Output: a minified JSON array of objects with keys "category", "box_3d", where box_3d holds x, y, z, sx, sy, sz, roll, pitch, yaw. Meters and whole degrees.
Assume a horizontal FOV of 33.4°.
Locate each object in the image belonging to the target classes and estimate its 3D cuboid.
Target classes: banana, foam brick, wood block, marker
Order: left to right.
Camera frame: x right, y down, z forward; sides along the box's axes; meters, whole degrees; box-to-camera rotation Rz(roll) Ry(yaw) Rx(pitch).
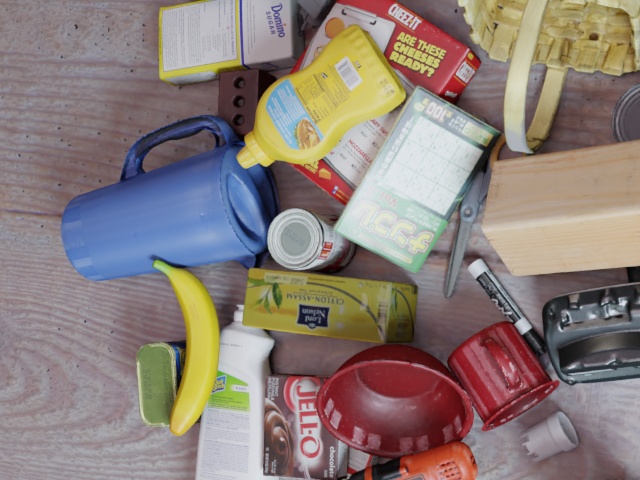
[{"category":"banana","box_3d":[-0.146,0.117,1.199,0.069,0.037,0.198,-6,81,-15]},{"category":"foam brick","box_3d":[-0.085,-0.158,1.252,0.053,0.051,0.078,-2,85,23]},{"category":"marker","box_3d":[0.199,0.072,1.131,0.020,0.020,0.121,-40,72,15]},{"category":"wood block","box_3d":[0.274,-0.031,1.035,0.206,0.090,0.090,-6,52,32]}]

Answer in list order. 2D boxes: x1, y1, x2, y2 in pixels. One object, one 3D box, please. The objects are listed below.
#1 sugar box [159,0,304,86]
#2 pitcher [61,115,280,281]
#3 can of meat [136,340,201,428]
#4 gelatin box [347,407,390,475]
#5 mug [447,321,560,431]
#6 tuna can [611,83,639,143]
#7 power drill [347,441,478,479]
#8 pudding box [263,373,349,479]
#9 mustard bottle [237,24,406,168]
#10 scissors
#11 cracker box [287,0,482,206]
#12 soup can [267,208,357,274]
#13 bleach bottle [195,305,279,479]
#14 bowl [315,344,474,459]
[{"category":"sugar box","box_3d":[-0.107,-0.244,1.273,0.176,0.048,0.093,-4,82,20]},{"category":"pitcher","box_3d":[-0.180,-0.035,1.244,0.243,0.145,0.149,-12,50,25]},{"category":"can of meat","box_3d":[-0.169,0.167,1.245,0.058,0.083,0.102,-9,82,22]},{"category":"gelatin box","box_3d":[0.037,0.211,1.183,0.073,0.030,0.089,21,94,25]},{"category":"mug","box_3d":[0.182,0.133,1.084,0.093,0.117,0.081,-31,69,-1]},{"category":"tuna can","box_3d":[0.340,-0.117,1.078,0.086,0.033,0.086,-2,85,23]},{"category":"power drill","box_3d":[0.099,0.317,1.105,0.185,0.057,0.187,-22,94,17]},{"category":"pudding box","box_3d":[-0.014,0.204,1.168,0.090,0.039,0.113,-2,85,25]},{"category":"mustard bottle","box_3d":[-0.010,-0.137,1.136,0.192,0.058,0.096,-34,77,15]},{"category":"scissors","box_3d":[0.180,-0.038,1.150,0.096,0.016,0.202,-2,86,23]},{"category":"cracker box","box_3d":[0.050,-0.156,1.185,0.164,0.072,0.214,37,99,20]},{"category":"soup can","box_3d":[-0.008,0.001,1.179,0.069,0.102,0.068,-2,85,22]},{"category":"bleach bottle","box_3d":[-0.086,0.201,1.220,0.103,0.068,0.251,3,85,24]},{"category":"bowl","box_3d":[0.078,0.157,1.101,0.162,0.162,0.055,-13,40,22]}]
